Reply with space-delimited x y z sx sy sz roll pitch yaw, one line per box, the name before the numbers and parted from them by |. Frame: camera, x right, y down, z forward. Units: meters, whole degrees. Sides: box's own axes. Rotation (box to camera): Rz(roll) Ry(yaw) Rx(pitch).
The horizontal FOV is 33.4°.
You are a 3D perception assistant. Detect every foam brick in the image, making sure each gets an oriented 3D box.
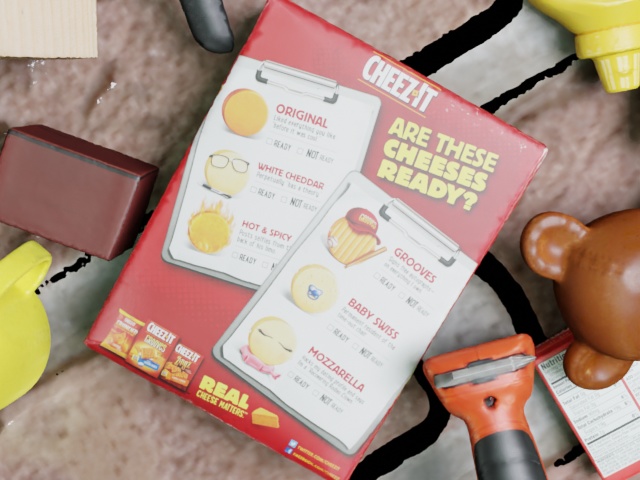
foam brick | -0.138 -0.028 0.599 0.078 0.053 0.051 20 100 2

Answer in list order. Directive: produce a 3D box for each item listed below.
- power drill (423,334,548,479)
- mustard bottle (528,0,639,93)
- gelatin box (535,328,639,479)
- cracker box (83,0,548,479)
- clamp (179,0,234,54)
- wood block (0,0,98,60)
power drill | 0.109 0.145 0.563 0.057 0.184 0.188 -17 81 6
mustard bottle | 0.142 -0.172 0.552 0.096 0.058 0.191 -11 98 4
gelatin box | 0.171 0.084 0.604 0.073 0.030 0.089 -31 93 9
cracker box | -0.004 0.001 0.584 0.164 0.072 0.214 29 99 -2
clamp | -0.065 -0.193 0.537 0.120 0.039 0.171 -51 123 -16
wood block | -0.173 -0.196 0.540 0.090 0.090 0.206 -6 101 -35
